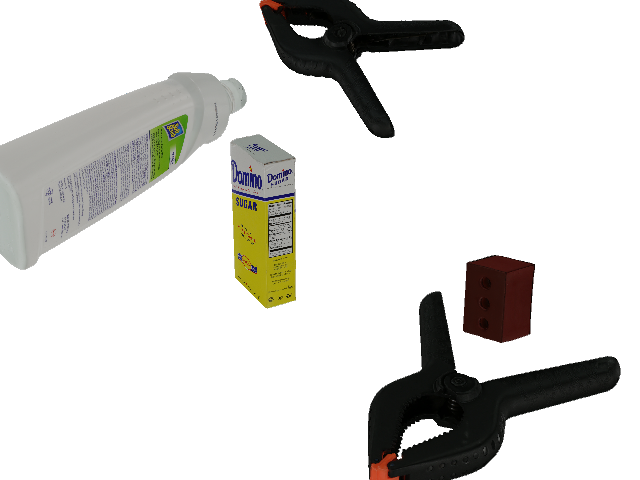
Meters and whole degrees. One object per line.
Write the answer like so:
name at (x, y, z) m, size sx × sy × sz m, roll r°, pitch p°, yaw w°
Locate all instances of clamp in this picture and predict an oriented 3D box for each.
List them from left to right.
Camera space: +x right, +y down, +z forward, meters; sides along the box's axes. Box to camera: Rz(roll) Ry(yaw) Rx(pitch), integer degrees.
clamp at (0.030, -0.166, 0.883) m, size 0.172 × 0.120 × 0.039 m, roll 38°, pitch -23°, yaw 22°
clamp at (0.092, 0.108, 0.762) m, size 0.165 × 0.036 × 0.209 m, roll 25°, pitch 40°, yaw 37°

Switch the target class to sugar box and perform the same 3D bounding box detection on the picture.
sugar box at (-0.065, -0.022, 1.209) m, size 0.048 × 0.176 × 0.093 m, roll -15°, pitch 28°, yaw -25°

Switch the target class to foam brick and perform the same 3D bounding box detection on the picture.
foam brick at (0.184, 0.060, 1.103) m, size 0.051 × 0.078 × 0.053 m, roll -14°, pitch 20°, yaw -43°

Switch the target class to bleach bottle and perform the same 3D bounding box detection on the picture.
bleach bottle at (-0.165, -0.075, 0.905) m, size 0.250 × 0.103 × 0.068 m, roll -31°, pitch 60°, yaw -34°
